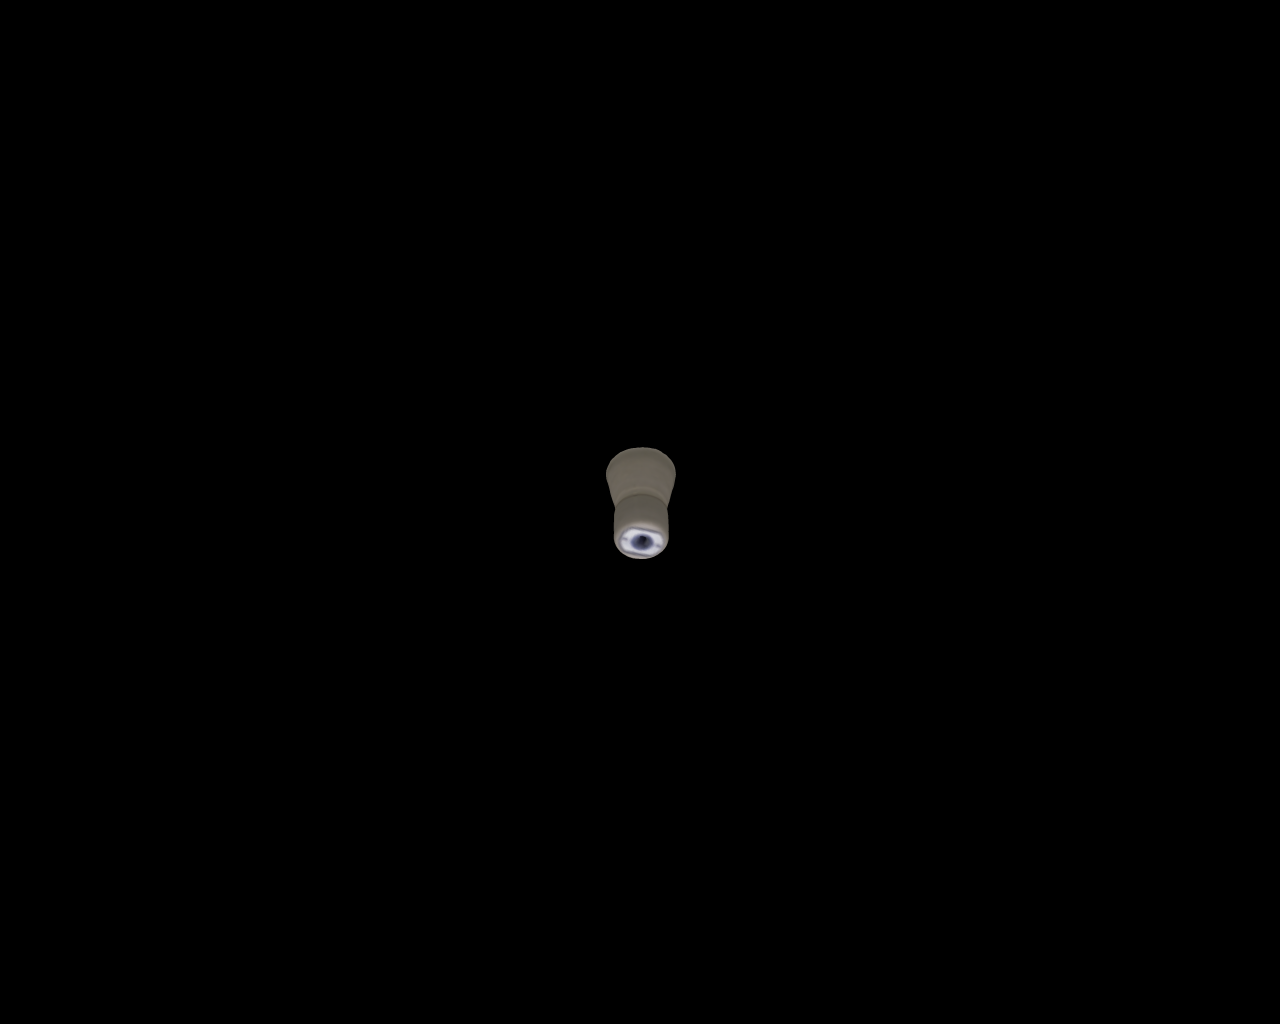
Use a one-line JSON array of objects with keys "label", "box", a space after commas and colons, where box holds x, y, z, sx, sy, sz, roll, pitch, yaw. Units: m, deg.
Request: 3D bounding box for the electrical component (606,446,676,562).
[{"label": "electrical component", "box": [0.001, -0.003, 0.650, 0.044, 0.044, 0.065, 0, 44, 0]}]
